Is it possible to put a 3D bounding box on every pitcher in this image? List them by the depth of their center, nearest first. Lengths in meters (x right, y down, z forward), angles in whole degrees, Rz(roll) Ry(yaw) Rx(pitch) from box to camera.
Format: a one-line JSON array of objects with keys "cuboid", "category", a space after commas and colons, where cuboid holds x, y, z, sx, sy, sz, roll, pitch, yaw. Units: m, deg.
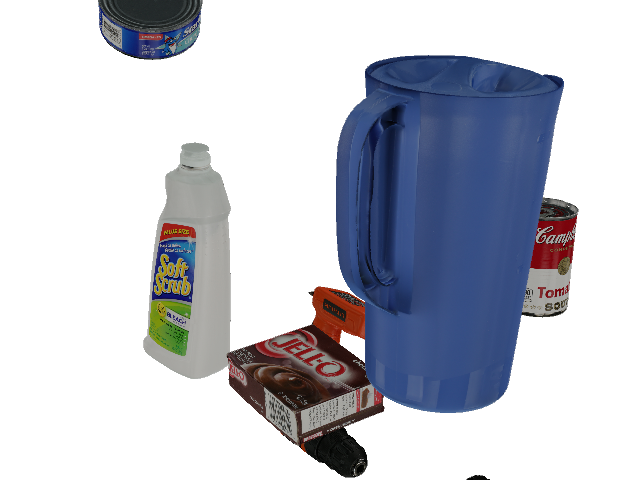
[{"cuboid": [0.083, -0.003, 0.752, 0.149, 0.243, 0.145, 3, 20, 1], "category": "pitcher"}]

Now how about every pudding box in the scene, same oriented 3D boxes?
[{"cuboid": [-0.013, 0.118, 0.897, 0.089, 0.039, 0.114, -17, 32, -29], "category": "pudding box"}]

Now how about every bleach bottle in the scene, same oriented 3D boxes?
[{"cuboid": [-0.139, 0.017, 1.129, 0.103, 0.251, 0.067, 25, 33, 38], "category": "bleach bottle"}]

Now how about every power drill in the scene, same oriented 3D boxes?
[{"cuboid": [0.015, 0.161, 1.248, 0.057, 0.188, 0.185, 15, 10, -43], "category": "power drill"}]

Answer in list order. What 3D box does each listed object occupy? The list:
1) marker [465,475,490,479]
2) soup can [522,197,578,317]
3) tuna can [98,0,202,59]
[{"cuboid": [0.095, 0.193, 0.675, 0.020, 0.121, 0.020, 1, 36, -1], "category": "marker"}, {"cuboid": [0.211, 0.016, 1.040, 0.068, 0.102, 0.068, 1, 18, -1], "category": "soup can"}, {"cuboid": [-0.142, -0.190, 0.889, 0.086, 0.086, 0.034, 0, -40, -10], "category": "tuna can"}]
